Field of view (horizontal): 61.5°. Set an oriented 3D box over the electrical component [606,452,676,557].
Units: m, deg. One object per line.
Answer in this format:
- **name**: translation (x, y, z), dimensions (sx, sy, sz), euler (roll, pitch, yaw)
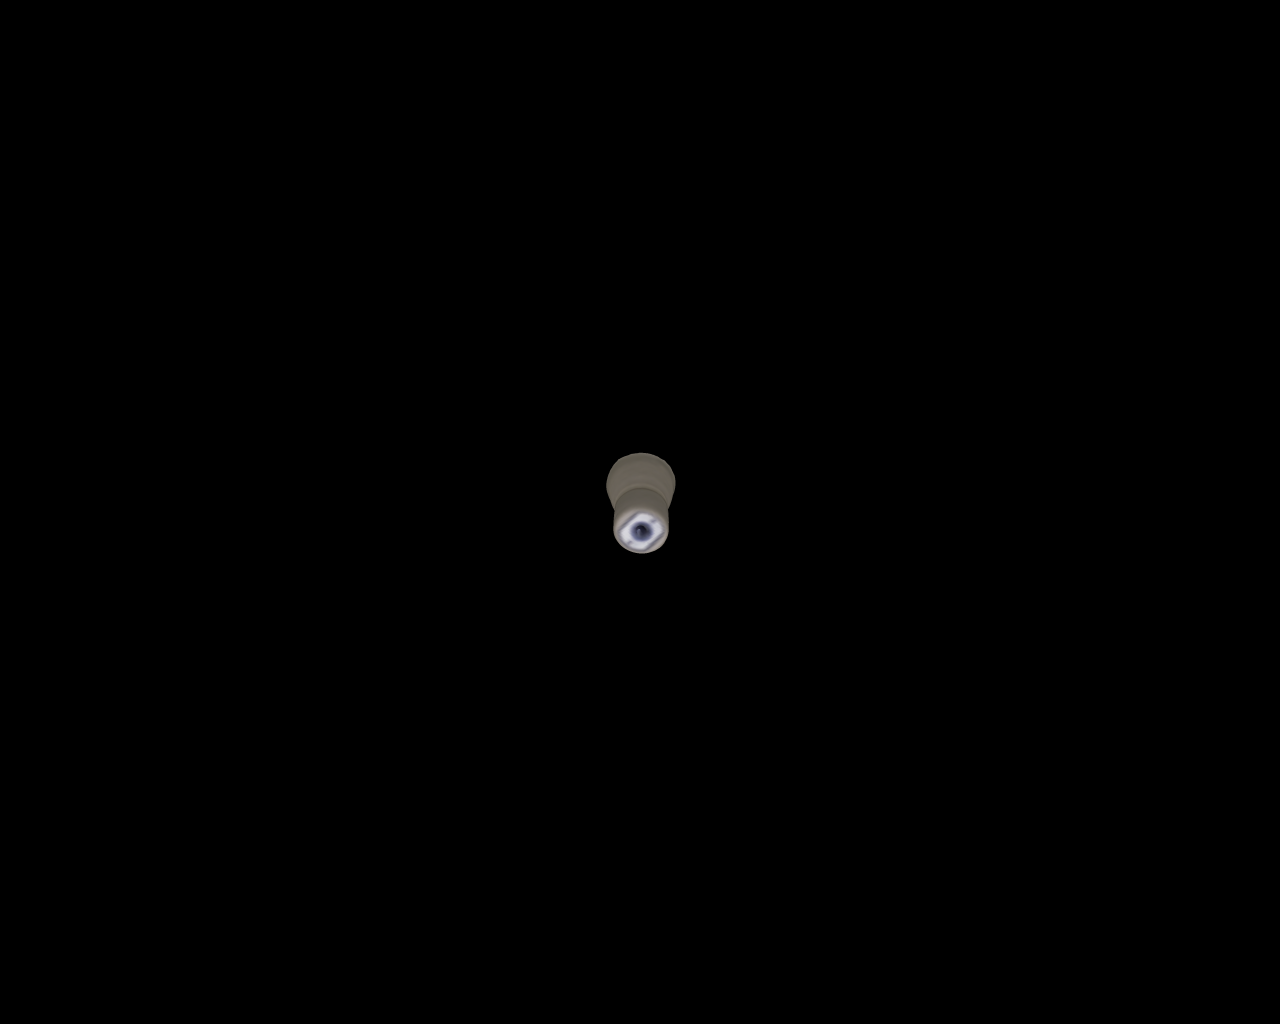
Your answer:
- **electrical component**: translation (0.001, -0.003, 0.650), dimensions (0.044, 0.044, 0.065), euler (0, 30, 0)
